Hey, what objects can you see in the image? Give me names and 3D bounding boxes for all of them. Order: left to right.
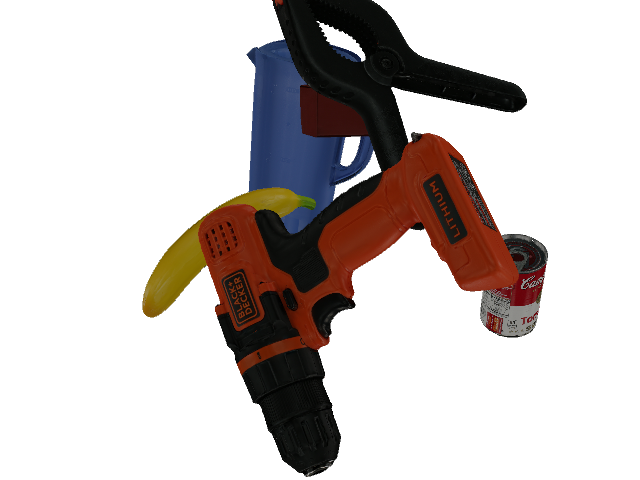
[{"bbox_3d":[-0.096,0.004,1.005,0.198,0.069,0.037,-33,41,2],"label":"banana"},{"bbox_3d":[-0.019,-0.126,1.361,0.144,0.243,0.149,-2,25,-22],"label":"pitcher"},{"bbox_3d":[0.023,-0.134,1.098,0.078,0.051,0.053,-3,12,-18],"label":"foam brick"},{"bbox_3d":[0.023,0.033,0.667,0.188,0.184,0.057,-28,-16,17],"label":"power drill"},{"bbox_3d":[0.042,-0.115,0.800,0.210,0.164,0.036,36,-32,-4],"label":"clamp"},{"bbox_3d":[0.220,0.053,1.223,0.068,0.102,0.068,0,38,0],"label":"soup can"}]
